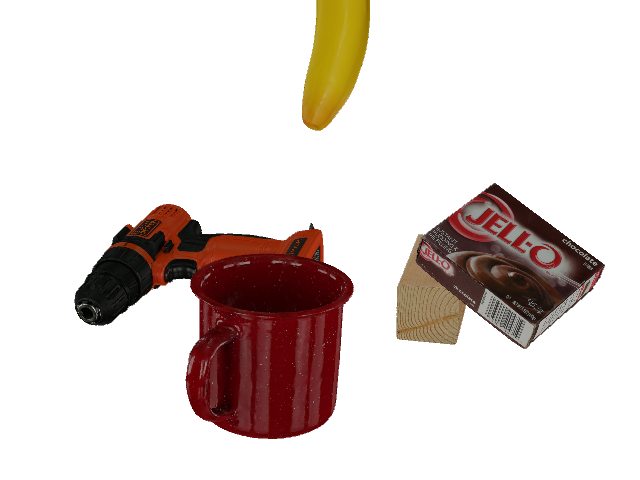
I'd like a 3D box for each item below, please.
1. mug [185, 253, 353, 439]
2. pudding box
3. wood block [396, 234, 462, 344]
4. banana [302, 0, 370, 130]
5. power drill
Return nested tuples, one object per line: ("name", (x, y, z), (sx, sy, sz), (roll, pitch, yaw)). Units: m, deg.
("mug", (-0.035, 0.065, 0.610), (0.093, 0.081, 0.117), (14, 23, 27))
("pudding box", (0.144, 0.018, 0.815), (0.089, 0.039, 0.114), (-35, 65, -30))
("wood block", (0.176, 0.070, 1.621), (0.091, 0.090, 0.206), (4, 22, 12))
("banana", (0.000, -0.175, 0.740), (0.070, 0.198, 0.037), (-16, -12, 9))
("power drill", (-0.101, 0.027, 0.934), (0.188, 0.057, 0.184), (8, 30, 14))
